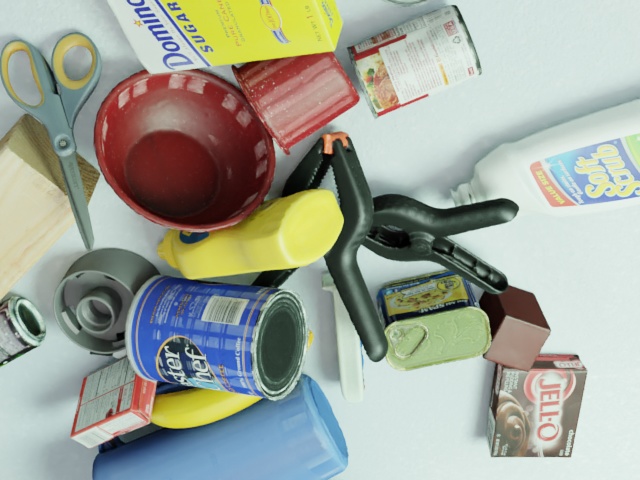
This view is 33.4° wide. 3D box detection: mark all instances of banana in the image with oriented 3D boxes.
[{"bbox_3d":[-0.096,0.142,1.047,0.198,0.069,0.037,-19,144,7],"label":"banana"}]

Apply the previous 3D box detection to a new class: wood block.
[{"bbox_3d":[-0.305,-0.004,0.974,0.090,0.091,0.206,41,108,-20],"label":"wood block"}]

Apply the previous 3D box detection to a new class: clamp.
[{"bbox_3d":[0.105,0.002,1.009,0.172,0.039,0.120,7,133,21],"label":"clamp"},{"bbox_3d":[-0.007,0.001,1.005,0.165,0.036,0.210,9,105,30],"label":"clamp"}]

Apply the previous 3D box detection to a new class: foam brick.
[{"bbox_3d":[0.188,0.084,1.055,0.051,0.078,0.053,19,114,-11],"label":"foam brick"}]

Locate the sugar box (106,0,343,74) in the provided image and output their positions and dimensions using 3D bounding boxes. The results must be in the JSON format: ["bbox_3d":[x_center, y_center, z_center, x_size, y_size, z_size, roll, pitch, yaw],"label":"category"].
[{"bbox_3d":[-0.079,-0.190,0.875,0.176,0.048,0.093,-6,137,21],"label":"sugar box"}]

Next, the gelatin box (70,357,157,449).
[{"bbox_3d":[-0.202,0.158,1.058,0.089,0.073,0.030,-26,130,27],"label":"gelatin box"}]

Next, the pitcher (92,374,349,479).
[{"bbox_3d":[-0.103,0.222,1.089,0.243,0.145,0.149,-26,127,5],"label":"pitcher"}]

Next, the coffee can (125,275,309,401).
[{"bbox_3d":[-0.095,0.089,0.996,0.140,0.102,0.103,5,121,27],"label":"coffee can"}]

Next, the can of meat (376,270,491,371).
[{"bbox_3d":[0.108,0.076,1.042,0.102,0.084,0.057,-12,117,2],"label":"can of meat"}]

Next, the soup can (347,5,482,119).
[{"bbox_3d":[0.082,-0.156,0.933,0.102,0.068,0.068,-22,116,6],"label":"soup can"}]

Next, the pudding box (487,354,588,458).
[{"bbox_3d":[0.226,0.175,1.124,0.090,0.039,0.113,1,117,-4],"label":"pudding box"}]

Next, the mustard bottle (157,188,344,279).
[{"bbox_3d":[-0.078,-0.001,0.973,0.192,0.096,0.058,-9,112,39],"label":"mustard bottle"}]

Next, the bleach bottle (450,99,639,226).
[{"bbox_3d":[0.248,-0.063,0.994,0.251,0.068,0.102,-17,116,8],"label":"bleach bottle"}]

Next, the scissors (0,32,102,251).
[{"bbox_3d":[-0.205,-0.097,0.914,0.096,0.016,0.202,-31,77,-7],"label":"scissors"}]

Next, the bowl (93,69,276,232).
[{"bbox_3d":[-0.123,-0.071,0.940,0.162,0.162,0.055,20,151,-13],"label":"bowl"}]

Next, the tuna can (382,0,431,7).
[{"bbox_3d":[0.074,-0.244,0.906,0.086,0.034,0.086,-1,117,-3],"label":"tuna can"}]

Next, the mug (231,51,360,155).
[{"bbox_3d":[-0.024,-0.144,0.929,0.081,0.093,0.117,-32,78,6],"label":"mug"}]

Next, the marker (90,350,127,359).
[{"bbox_3d":[-0.177,0.117,1.082,0.121,0.020,0.020,12,115,-9],"label":"marker"}]
